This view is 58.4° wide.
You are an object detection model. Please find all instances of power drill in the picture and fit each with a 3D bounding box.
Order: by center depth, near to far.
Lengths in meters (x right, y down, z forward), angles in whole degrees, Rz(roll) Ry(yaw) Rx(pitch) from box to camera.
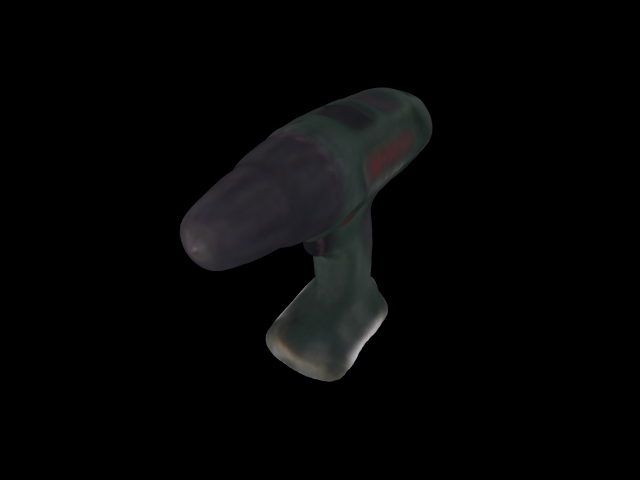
[{"bbox_3d":[0.004,0.001,0.400,0.075,0.208,0.230,24,50,22],"label":"power drill"}]
